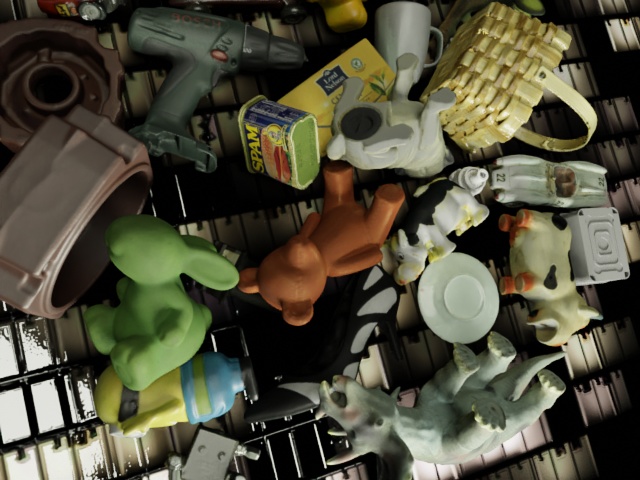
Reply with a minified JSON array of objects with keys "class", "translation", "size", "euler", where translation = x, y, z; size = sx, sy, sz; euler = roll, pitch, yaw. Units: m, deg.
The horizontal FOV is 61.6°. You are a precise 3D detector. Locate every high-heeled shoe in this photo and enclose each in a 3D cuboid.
[{"class":"high-heeled shoe","translation":[0.002,0.121,0.679],"size":[0.249,0.086,0.145],"euler":[-19,83,-23]}]

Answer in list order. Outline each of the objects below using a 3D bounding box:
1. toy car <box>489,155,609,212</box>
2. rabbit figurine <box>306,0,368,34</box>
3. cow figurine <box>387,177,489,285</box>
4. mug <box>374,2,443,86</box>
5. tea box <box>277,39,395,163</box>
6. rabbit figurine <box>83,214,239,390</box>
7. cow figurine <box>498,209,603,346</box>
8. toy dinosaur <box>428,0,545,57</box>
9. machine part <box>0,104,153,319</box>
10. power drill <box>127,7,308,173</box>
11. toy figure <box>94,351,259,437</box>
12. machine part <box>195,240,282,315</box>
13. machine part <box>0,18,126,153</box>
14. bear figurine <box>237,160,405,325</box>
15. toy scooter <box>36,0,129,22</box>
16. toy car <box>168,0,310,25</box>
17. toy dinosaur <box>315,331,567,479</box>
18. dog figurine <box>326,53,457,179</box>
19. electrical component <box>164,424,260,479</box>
[{"class":"toy car","translation":[0.353,-0.086,0.825],"size":[0.202,0.056,0.073],"euler":[3,79,-16]},{"class":"rabbit figurine","translation":[0.070,-0.390,0.740],"size":[0.121,0.173,0.162],"euler":[37,54,-43]},{"class":"cow figurine","translation":[0.147,-0.016,0.748],"size":[0.167,0.068,0.098],"euler":[-40,87,-22]},{"class":"mug","translation":[0.129,-0.278,0.791],"size":[0.109,0.081,0.107],"euler":[6,89,-25]},{"class":"tea box","translation":[0.025,-0.187,0.745],"size":[0.169,0.068,0.098],"euler":[-42,94,-18]},{"class":"rabbit figurine","translation":[-0.170,0.051,0.580],"size":[0.159,0.121,0.170],"euler":[-16,123,-29]},{"class":"cow figurine","translation":[0.334,0.055,0.784],"size":[0.127,0.085,0.195],"euler":[3,78,-9]},{"class":"toy dinosaur","translation":[0.318,-0.467,0.866],"size":[0.198,0.105,0.471],"euler":[37,81,-14]},{"class":"machine part","translation":[-0.261,-0.022,0.562],"size":[0.087,0.201,0.201],"euler":[33,73,-5]},{"class":"power drill","translation":[-0.143,-0.197,0.694],"size":[0.232,0.086,0.207],"euler":[15,80,-11]},{"class":"toy figure","translation":[-0.164,0.170,0.621],"size":[0.180,0.082,0.089],"euler":[-13,65,-10]},{"class":"machine part","translation":[-0.083,0.058,0.687],"size":[0.139,0.039,0.084],"euler":[23,66,-9]},{"class":"machine part","translation":[-0.323,-0.181,0.652],"size":[0.179,0.056,0.179],"euler":[3,79,-14]},{"class":"bear figurine","translation":[-0.001,0.002,0.655],"size":[0.120,0.131,0.196],"euler":[32,42,28]},{"class":"toy scooter","translation":[-0.258,-0.329,0.674],"size":[0.135,0.075,0.184],"euler":[32,67,15]},{"class":"toy car","translation":[-0.109,-0.349,0.746],"size":[0.202,0.053,0.089],"euler":[-6,85,-18]},{"class":"toy dinosaur","translation":[0.179,0.221,0.678],"size":[0.404,0.192,0.131],"euler":[9,40,-42]},{"class":"dog figurine","translation":[0.094,-0.118,0.704],"size":[0.172,0.190,0.121],"euler":[-22,61,0]},{"class":"electrical component","translation":[-0.129,0.265,0.631],"size":[0.102,0.045,0.078],"euler":[29,75,-9]}]
